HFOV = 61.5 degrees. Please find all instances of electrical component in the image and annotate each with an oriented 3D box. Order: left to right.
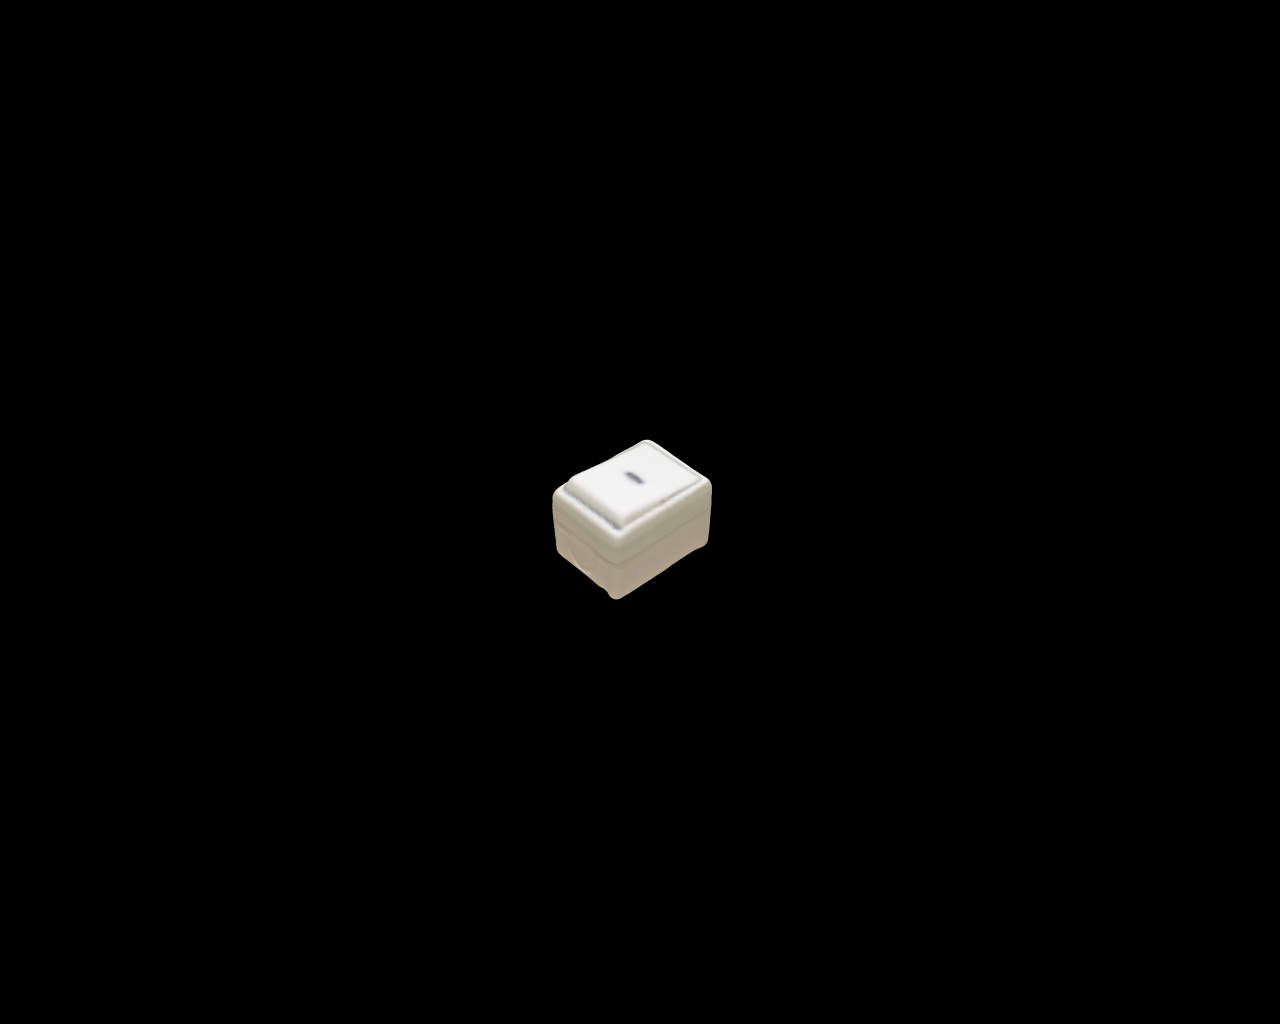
[{"bbox_3d":[0.001,-0.003,0.650,0.096,0.061,0.062,-31,51,-30],"label":"electrical component"}]
